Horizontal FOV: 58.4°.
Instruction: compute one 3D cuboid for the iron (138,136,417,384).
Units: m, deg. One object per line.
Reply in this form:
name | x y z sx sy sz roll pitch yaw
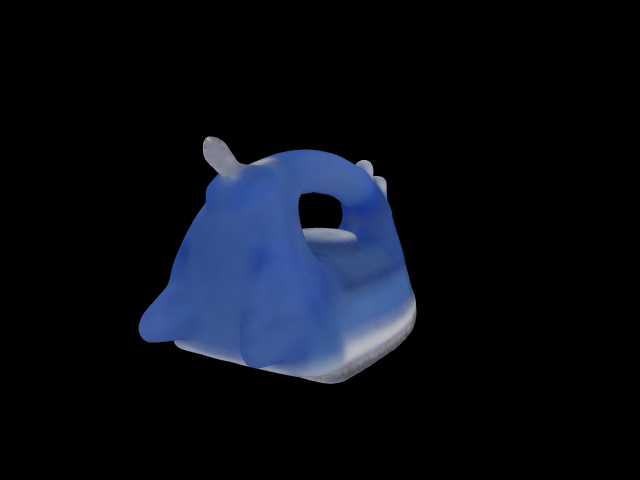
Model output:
iron | 0.004 0.001 0.400 0.118 0.141 0.259 6 11 32
